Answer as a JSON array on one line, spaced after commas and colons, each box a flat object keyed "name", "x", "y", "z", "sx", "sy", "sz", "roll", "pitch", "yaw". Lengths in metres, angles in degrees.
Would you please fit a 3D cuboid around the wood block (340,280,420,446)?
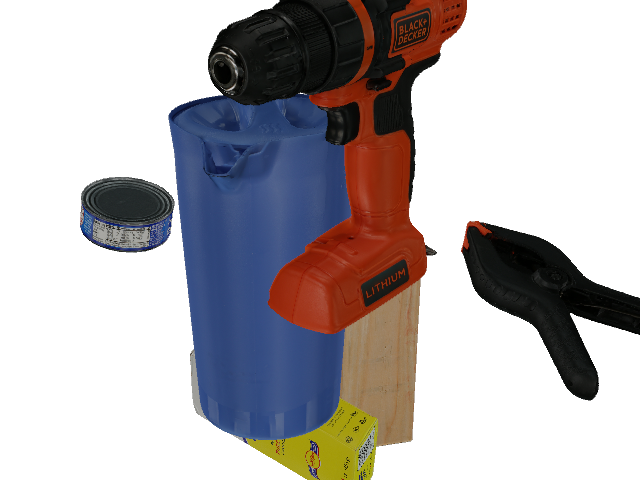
[{"name": "wood block", "x": 0.044, "y": 0.106, "z": 1.135, "sx": 0.090, "sy": 0.206, "sz": 0.091, "roll": -4, "pitch": 13, "yaw": -27}]

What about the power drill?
[{"name": "power drill", "x": 0.011, "y": -0.047, "z": 0.574, "sx": 0.057, "sy": 0.188, "sz": 0.184, "roll": 25, "pitch": 35, "yaw": 33}]

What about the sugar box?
[{"name": "sugar box", "x": -0.035, "y": 0.156, "z": 0.950, "sx": 0.176, "sy": 0.093, "sz": 0.048, "roll": 24, "pitch": 49, "yaw": 20}]

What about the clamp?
[{"name": "clamp", "x": 0.175, "y": 0.039, "z": 0.762, "sx": 0.120, "sy": 0.039, "sz": 0.172, "roll": -10, "pitch": 43, "yaw": -33}]

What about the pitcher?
[{"name": "pitcher", "x": -0.035, "y": 0.014, "z": 0.792, "sx": 0.149, "sy": 0.243, "sz": 0.145, "roll": -10, "pitch": 24, "yaw": -25}]

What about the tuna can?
[{"name": "tuna can", "x": -0.180, "y": -0.024, "z": 0.993, "sx": 0.086, "sy": 0.034, "sz": 0.086, "roll": 8, "pitch": 30, "yaw": -5}]
